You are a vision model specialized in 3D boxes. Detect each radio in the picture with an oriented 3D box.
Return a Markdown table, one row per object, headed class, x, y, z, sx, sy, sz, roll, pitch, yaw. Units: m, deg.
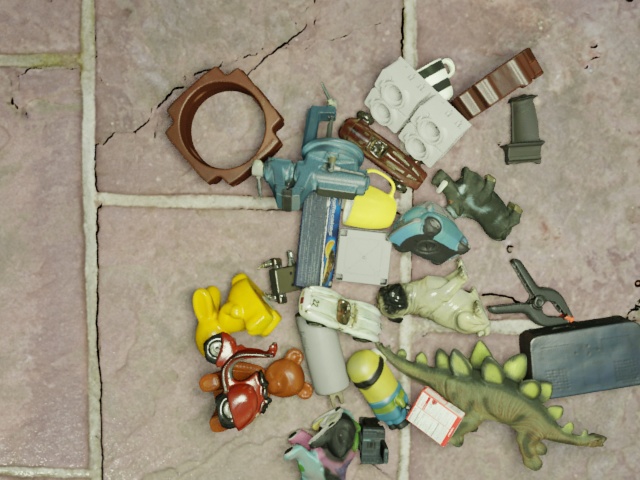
| class | x | y | z | sx | sy | sz | roll | pitch | yaw |
| --- | --- | --- | --- | --- | --- | --- | --- | --- | --- |
| radio | 0.523 | 0.232 | 1.073 | 0.230 | 0.073 | 0.131 | -10 | 92 | 2 |

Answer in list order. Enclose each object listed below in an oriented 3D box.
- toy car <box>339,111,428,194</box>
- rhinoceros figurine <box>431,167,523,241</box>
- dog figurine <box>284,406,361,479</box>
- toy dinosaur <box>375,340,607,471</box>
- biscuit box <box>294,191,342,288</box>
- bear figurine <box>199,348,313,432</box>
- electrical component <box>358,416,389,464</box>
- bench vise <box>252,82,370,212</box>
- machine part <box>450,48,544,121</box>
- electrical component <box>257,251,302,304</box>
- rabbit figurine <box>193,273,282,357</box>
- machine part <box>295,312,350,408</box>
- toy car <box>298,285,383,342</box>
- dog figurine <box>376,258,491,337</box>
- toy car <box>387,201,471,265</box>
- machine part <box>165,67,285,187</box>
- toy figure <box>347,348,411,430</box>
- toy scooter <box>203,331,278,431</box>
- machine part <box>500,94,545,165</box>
| class | x | y | z | sx | sy | sz | roll | pitch | yaw |
| --- | --- | --- | --- | --- | --- | --- | --- | --- | --- |
| toy car | 0.126 | -0.175 | 1.083 | 0.202 | 0.053 | 0.089 | 37 | 91 | 2 |
| rhinoceros figurine | 0.310 | -0.079 | 1.072 | 0.190 | 0.073 | 0.112 | 40 | 105 | -1 |
| dog figurine | 0.031 | 0.477 | 1.095 | 0.191 | 0.108 | 0.219 | -31 | 95 | 1 |
| toy dinosaur | 0.312 | 0.302 | 1.054 | 0.472 | 0.105 | 0.198 | 13 | 104 | 17 |
| biscuit box | -0.002 | -0.003 | 1.085 | 0.063 | 0.059 | 0.202 | 8 | 94 | 26 |
| bear figurine | -0.122 | 0.297 | 1.082 | 0.196 | 0.132 | 0.120 | -13 | 88 | 10 |
| electrical component | 0.106 | 0.409 | 1.078 | 0.048 | 0.119 | 0.074 | 2 | 95 | -1 |
| bench vise | -0.012 | -0.167 | 1.024 | 0.224 | 0.128 | 0.240 | 3 | 67 | 11 |
| machine part | 0.326 | -0.284 | 1.011 | 0.179 | 0.179 | 0.056 | -34 | 94 | 4 |
| electrical component | -0.081 | 0.079 | 1.105 | 0.078 | 0.045 | 0.102 | -17 | 97 | -38 |
| rabbit figurine | -0.188 | 0.159 | 1.081 | 0.173 | 0.122 | 0.162 | -44 | 85 | 5 |
| machine part | 0.005 | 0.223 | 1.094 | 0.079 | 0.079 | 0.243 | -14 | 93 | 3 |
| toy car | 0.046 | 0.146 | 1.052 | 0.201 | 0.056 | 0.073 | 23 | 61 | -28 |
| dog figurine | 0.226 | 0.143 | 1.077 | 0.191 | 0.121 | 0.172 | -27 | 81 | 15 |
| toy car | 0.217 | -0.023 | 1.051 | 0.161 | 0.109 | 0.103 | 21 | 57 | -24 |
| machine part | -0.187 | -0.224 | 1.079 | 0.201 | 0.087 | 0.201 | -41 | 90 | 2 |
| toy figure | 0.123 | 0.300 | 1.084 | 0.082 | 0.089 | 0.180 | -27 | 95 | 14 |
| toy scooter | -0.136 | 0.255 | 1.005 | 0.135 | 0.075 | 0.184 | -12 | 82 | -10 |
| machine part | 0.404 | -0.220 | 1.074 | 0.084 | 0.039 | 0.138 | -1 | 94 | 8 |
